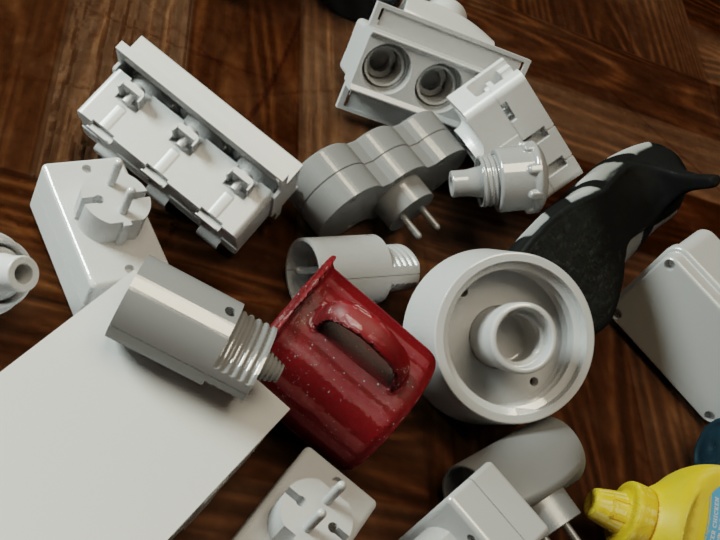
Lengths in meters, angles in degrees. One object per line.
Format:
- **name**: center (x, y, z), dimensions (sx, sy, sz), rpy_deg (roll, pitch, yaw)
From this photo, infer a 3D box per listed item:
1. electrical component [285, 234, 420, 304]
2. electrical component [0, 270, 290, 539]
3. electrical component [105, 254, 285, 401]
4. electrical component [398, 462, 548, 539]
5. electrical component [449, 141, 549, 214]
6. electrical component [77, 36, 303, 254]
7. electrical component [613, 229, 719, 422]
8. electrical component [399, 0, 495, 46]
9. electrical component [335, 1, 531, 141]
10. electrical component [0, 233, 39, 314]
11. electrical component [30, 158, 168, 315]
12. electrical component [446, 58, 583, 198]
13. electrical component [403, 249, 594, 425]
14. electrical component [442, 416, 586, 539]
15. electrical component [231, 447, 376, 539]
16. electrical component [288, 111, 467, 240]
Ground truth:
- **electrical component**: center (0.000, 0.000, 0.660), dimensions (0.081, 0.043, 0.043), rpy_deg (-4, 58, -32)
- **electrical component**: center (-0.134, 0.098, 0.493), dimensions (0.105, 0.060, 0.186), rpy_deg (41, 46, 5)
- **electrical component**: center (-0.073, 0.031, 0.507), dimensions (0.081, 0.043, 0.043), rpy_deg (28, 46, -7)
- **electrical component**: center (0.046, 0.148, 0.554), dimensions (0.047, 0.065, 0.077), rpy_deg (49, 47, 12)
- **electrical component**: center (0.090, -0.059, 0.703), dimensions (0.062, 0.048, 0.048), rpy_deg (-5, 55, -5)
- **electrical component**: center (-0.102, -0.070, 0.637), dimensions (0.121, 0.078, 0.063), rpy_deg (39, 75, 2)
- **electrical component**: center (0.241, 0.039, 0.745), dimensions (0.057, 0.078, 0.113), rpy_deg (-27, 72, -44)
- **electrical component**: center (0.064, -0.187, 0.845), dimensions (0.077, 0.043, 0.079), rpy_deg (24, 47, -12)
- **electrical component**: center (0.050, -0.139, 0.780), dimensions (0.121, 0.078, 0.063), rpy_deg (17, 20, -18)
- **electrical component**: center (-0.184, 0.002, 0.534), dimensions (0.048, 0.062, 0.048), rpy_deg (0, 90, -49)
- **electrical component**: center (-0.136, -0.028, 0.580), dimensions (0.047, 0.075, 0.083), rpy_deg (-10, 61, -36)
- **electrical component**: center (0.104, -0.091, 0.747), dimensions (0.089, 0.056, 0.050), rpy_deg (52, 6, -26)
- **electrical component**: center (0.085, 0.039, 0.631), dimensions (0.108, 0.060, 0.108), rpy_deg (1, 87, -14)
- **electrical component**: center (0.098, 0.132, 0.612), dimensions (0.077, 0.044, 0.079), rpy_deg (-20, 67, -39)
- **electrical component**: center (-0.028, 0.126, 0.522), dimensions (0.047, 0.075, 0.083), rpy_deg (39, 46, 3)
- **electrical component**: center (0.023, -0.051, 0.707), dimensions (0.138, 0.052, 0.073), rpy_deg (-26, 71, -41)
